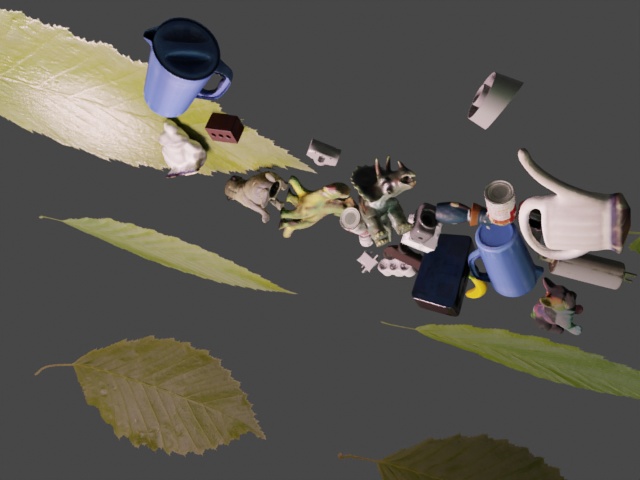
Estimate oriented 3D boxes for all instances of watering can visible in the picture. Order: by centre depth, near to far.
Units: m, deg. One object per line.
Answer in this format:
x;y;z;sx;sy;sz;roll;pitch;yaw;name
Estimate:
0.550;-0.067;1.125;0.224;0.106;0.340;0;139;29;watering can

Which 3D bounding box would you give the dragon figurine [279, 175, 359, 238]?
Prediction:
0.005;-0.078;1.549;0.243;0.124;0.403;10;159;0;dragon figurine

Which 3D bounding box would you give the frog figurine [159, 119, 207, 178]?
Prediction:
-0.394;-0.266;1.451;0.137;0.124;0.157;8;120;43;frog figurine
